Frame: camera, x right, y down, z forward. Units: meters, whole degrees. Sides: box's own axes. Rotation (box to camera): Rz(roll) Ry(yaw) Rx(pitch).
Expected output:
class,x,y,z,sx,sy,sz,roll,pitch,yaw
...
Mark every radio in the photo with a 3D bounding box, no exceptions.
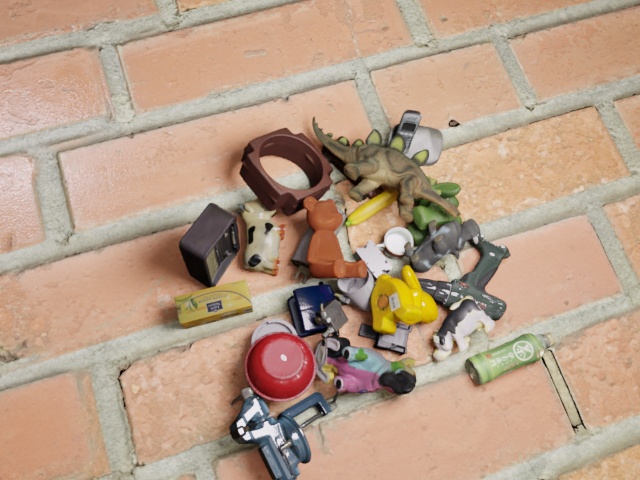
class,x,y,z,sx,sy,sz,roll,pitch,yaw
radio,-0.249,0.017,1.240,0.073,0.229,0.131,31,68,5

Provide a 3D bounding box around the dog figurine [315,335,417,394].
class,x,y,z,sx,sy,sz,roll,pitch,yaw
dog figurine,0.116,0.298,1.245,0.219,0.192,0.108,16,89,-30

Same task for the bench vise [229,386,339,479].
class,x,y,z,sx,sy,sz,roll,pitch,yaw
bench vise,-0.071,0.402,1.193,0.240,0.128,0.224,-22,65,-32

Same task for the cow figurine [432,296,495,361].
class,x,y,z,sx,sy,sz,roll,pitch,yaw
cow figurine,0.320,0.212,1.275,0.167,0.068,0.098,-41,89,12

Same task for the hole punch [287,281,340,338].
class,x,y,z,sx,sy,sz,roll,pitch,yaw
hole punch,-0.011,0.166,1.284,0.116,0.092,0.142,-13,70,-12

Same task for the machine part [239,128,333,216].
class,x,y,z,sx,sy,sz,roll,pitch,yaw
machine part,-0.084,-0.171,1.350,0.201,0.087,0.201,-32,78,-39

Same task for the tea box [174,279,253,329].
class,x,y,z,sx,sy,sz,roll,pitch,yaw
tea box,-0.247,0.151,1.265,0.170,0.098,0.068,-12,74,-10

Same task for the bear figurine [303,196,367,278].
class,x,y,z,sx,sy,sz,roll,pitch,yaw
bear figurine,0.030,-0.007,1.249,0.120,0.132,0.195,9,81,-48

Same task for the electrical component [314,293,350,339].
class,x,y,z,sx,sy,sz,roll,pitch,yaw
electrical component,0.030,0.170,1.237,0.102,0.045,0.078,-29,89,-42

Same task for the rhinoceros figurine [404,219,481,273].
class,x,y,z,sx,sy,sz,roll,pitch,yaw
rhinoceros figurine,0.295,0.013,1.289,0.190,0.112,0.073,-36,32,12

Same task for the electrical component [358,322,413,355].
class,x,y,z,sx,sy,sz,roll,pitch,yaw
electrical component,0.157,0.227,1.297,0.119,0.047,0.075,19,71,0

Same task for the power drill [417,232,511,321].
class,x,y,z,sx,sy,sz,roll,pitch,yaw
power drill,0.371,0.084,1.341,0.232,0.086,0.207,27,68,7

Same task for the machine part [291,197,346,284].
class,x,y,z,sx,sy,sz,roll,pitch,yaw
machine part,-0.003,-0.004,1.342,0.079,0.079,0.243,25,73,4

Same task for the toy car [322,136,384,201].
class,x,y,z,sx,sy,sz,roll,pitch,yaw
toy car,0.086,-0.191,1.422,0.089,0.053,0.202,-40,78,-18

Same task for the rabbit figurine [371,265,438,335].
class,x,y,z,sx,sy,sz,roll,pitch,yaw
rabbit figurine,0.203,0.149,1.269,0.173,0.122,0.162,15,42,-32

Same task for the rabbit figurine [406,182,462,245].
class,x,y,z,sx,sy,sz,roll,pitch,yaw
rabbit figurine,0.284,-0.098,1.375,0.159,0.121,0.170,-17,60,-2

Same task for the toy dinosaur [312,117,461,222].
class,x,y,z,sx,sy,sz,roll,pitch,yaw
toy dinosaur,0.143,-0.183,1.335,0.472,0.105,0.198,30,54,17

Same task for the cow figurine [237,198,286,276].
class,x,y,z,sx,sy,sz,roll,pitch,yaw
cow figurine,-0.150,-0.017,1.335,0.127,0.085,0.195,9,73,-8

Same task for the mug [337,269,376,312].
class,x,y,z,sx,sy,sz,roll,pitch,yaw
mug,0.090,0.122,1.299,0.110,0.107,0.081,15,58,42

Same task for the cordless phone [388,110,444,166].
class,x,y,z,sx,sy,sz,roll,pitch,yaw
cordless phone,0.258,-0.276,1.392,0.147,0.184,0.089,9,68,-1
